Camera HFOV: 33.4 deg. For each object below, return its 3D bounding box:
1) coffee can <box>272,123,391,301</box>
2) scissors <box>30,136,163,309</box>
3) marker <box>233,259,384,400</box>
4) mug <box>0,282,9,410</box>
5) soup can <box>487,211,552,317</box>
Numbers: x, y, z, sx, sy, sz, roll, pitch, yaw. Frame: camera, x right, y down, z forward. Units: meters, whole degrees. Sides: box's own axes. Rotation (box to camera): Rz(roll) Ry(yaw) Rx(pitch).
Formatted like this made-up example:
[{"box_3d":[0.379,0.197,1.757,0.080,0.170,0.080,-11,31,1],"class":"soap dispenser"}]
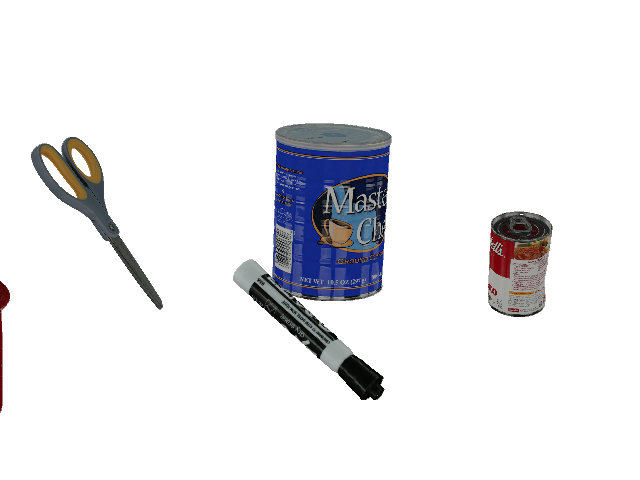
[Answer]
[{"box_3d":[0.009,-0.028,0.958,0.103,0.140,0.103,2,15,-1],"class":"coffee can"},{"box_3d":[-0.216,-0.027,1.089,0.016,0.201,0.096,-28,25,25],"class":"scissors"},{"box_3d":[-0.007,0.055,0.655,0.121,0.020,0.020,41,19,23],"class":"marker"},{"box_3d":[-0.242,0.073,0.635,0.093,0.081,0.117,19,24,36],"class":"mug"},{"box_3d":[0.226,0.027,1.213,0.068,0.102,0.068,-2,29,1],"class":"soup can"}]
